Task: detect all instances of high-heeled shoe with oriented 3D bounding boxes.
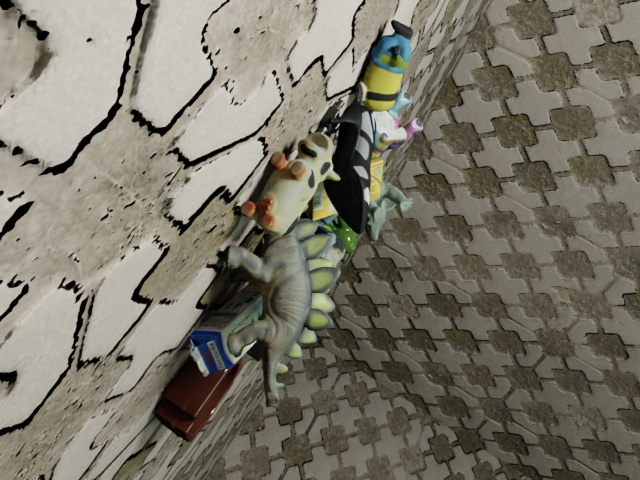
[{"bbox_3d":[0.077,-0.138,1.029,0.145,0.086,0.248,-12,92,-52],"label":"high-heeled shoe"}]

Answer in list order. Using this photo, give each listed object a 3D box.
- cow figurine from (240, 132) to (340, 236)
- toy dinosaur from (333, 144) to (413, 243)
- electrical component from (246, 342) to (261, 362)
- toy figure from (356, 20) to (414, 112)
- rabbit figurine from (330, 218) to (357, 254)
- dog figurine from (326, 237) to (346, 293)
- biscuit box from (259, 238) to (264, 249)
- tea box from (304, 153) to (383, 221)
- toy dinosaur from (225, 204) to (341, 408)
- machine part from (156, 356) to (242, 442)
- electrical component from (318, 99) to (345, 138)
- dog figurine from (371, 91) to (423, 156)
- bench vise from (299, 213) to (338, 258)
[{"bbox_3d":[-0.037,-0.094,0.908,0.195,0.086,0.127,-60,154,-5],"label":"cow figurine"},{"bbox_3d":[0.090,-0.153,1.281,0.131,0.192,0.404,-41,130,-3],"label":"toy dinosaur"},{"bbox_3d":[-0.148,0.230,1.313,0.058,0.134,0.115,-61,171,29],"label":"electrical component"},{"bbox_3d":[0.136,-0.346,1.091,0.082,0.089,0.180,-37,159,-53],"label":"toy figure"},{"bbox_3d":[0.071,-0.049,1.566,0.121,0.159,0.170,3,99,-79],"label":"rabbit figurine"},{"bbox_3d":[-0.028,0.051,1.390,0.190,0.172,0.121,-59,159,-67],"label":"dog figurine"},{"bbox_3d":[-0.076,0.089,1.075,0.059,0.063,0.203,114,-32,-43],"label":"biscuit box"},{"bbox_3d":[0.041,-0.115,1.094,0.170,0.068,0.098,-19,134,-26],"label":"tea box"},{"bbox_3d":[-0.068,0.060,0.962,0.105,0.199,0.471,136,-47,-81],"label":"toy dinosaur"},{"bbox_3d":[-0.256,0.317,1.150,0.201,0.087,0.201,-56,172,-28],"label":"machine part"},{"bbox_3d":[0.020,-0.229,1.052,0.094,0.021,0.063,-59,172,-11],"label":"electrical component"},{"bbox_3d":[0.135,-0.251,1.297,0.191,0.108,0.219,-27,177,-31],"label":"dog figurine"},{"bbox_3d":[-0.009,-0.012,1.193,0.224,0.128,0.241,-36,-164,-6],"label":"bench vise"}]
